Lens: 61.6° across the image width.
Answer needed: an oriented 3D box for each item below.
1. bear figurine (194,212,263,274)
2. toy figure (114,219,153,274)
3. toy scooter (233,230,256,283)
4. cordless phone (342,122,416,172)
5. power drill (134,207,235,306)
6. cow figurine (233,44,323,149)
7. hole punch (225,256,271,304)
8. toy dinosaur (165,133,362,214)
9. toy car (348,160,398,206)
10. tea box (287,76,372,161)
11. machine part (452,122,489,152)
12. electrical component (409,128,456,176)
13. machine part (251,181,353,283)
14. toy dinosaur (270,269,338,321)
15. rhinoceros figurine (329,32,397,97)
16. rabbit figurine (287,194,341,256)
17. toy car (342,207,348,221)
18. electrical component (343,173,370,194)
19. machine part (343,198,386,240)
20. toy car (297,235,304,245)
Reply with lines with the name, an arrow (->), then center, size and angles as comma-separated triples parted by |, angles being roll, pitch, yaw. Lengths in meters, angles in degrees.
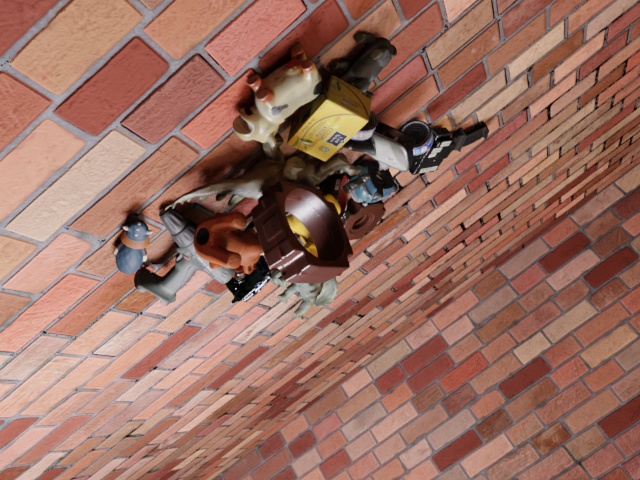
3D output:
bear figurine -> -0.172, 0.014, 1.154 | 0.132, 0.120, 0.195 | 2, 169, 34
toy figure -> -0.391, 0.008, 1.121 | 0.064, 0.058, 0.154 | -8, 142, -40
toy scooter -> -0.204, 0.049, 1.319 | 0.075, 0.135, 0.183 | -22, 152, -27
cordless phone -> 0.128, -0.211, 1.230 | 0.184, 0.147, 0.088 | -17, 132, -56
power drill -> -0.323, 0.044, 1.208 | 0.207, 0.086, 0.231 | -40, 124, 15
cow figurine -> -0.081, -0.257, 1.011 | 0.195, 0.086, 0.127 | -37, 147, 2
hole punch -> -0.191, 0.095, 1.442 | 0.142, 0.116, 0.092 | -41, 161, 14
toy dinosaur -> -0.100, -0.131, 1.178 | 0.471, 0.105, 0.198 | -7, 146, -36
toy car -> 0.128, -0.148, 1.425 | 0.103, 0.109, 0.161 | -26, 176, 37
tea box -> 0.016, -0.236, 1.069 | 0.098, 0.068, 0.169 | 22, 150, -20
machine part -> 0.435, -0.302, 1.574 | 0.139, 0.039, 0.084 | -23, 146, -19
electrical component -> 0.310, -0.250, 1.495 | 0.115, 0.058, 0.134 | -15, 147, -38
machine part -> -0.036, -0.013, 1.117 | 0.087, 0.201, 0.201 | -35, 156, 34
toy dinosaur -> -0.047, 0.106, 1.630 | 0.192, 0.131, 0.404 | -43, 150, -20
rhinoceros figurine -> 0.072, -0.327, 1.087 | 0.190, 0.073, 0.112 | -50, 160, 25
rabbit figurine -> -0.003, -0.004, 1.285 | 0.122, 0.173, 0.162 | -17, -164, 43
toy car -> 0.013, -0.037, 1.515 | 0.073, 0.056, 0.201 | -18, 151, -43
electrical component -> 0.089, -0.139, 1.313 | 0.063, 0.021, 0.094 | -30, 179, -13
machine part -> 0.112, -0.065, 1.580 | 0.179, 0.056, 0.179 | -28, 153, -16
toy car -> -0.050, -0.016, 1.431 | 0.202, 0.089, 0.053 | -40, -165, 12
